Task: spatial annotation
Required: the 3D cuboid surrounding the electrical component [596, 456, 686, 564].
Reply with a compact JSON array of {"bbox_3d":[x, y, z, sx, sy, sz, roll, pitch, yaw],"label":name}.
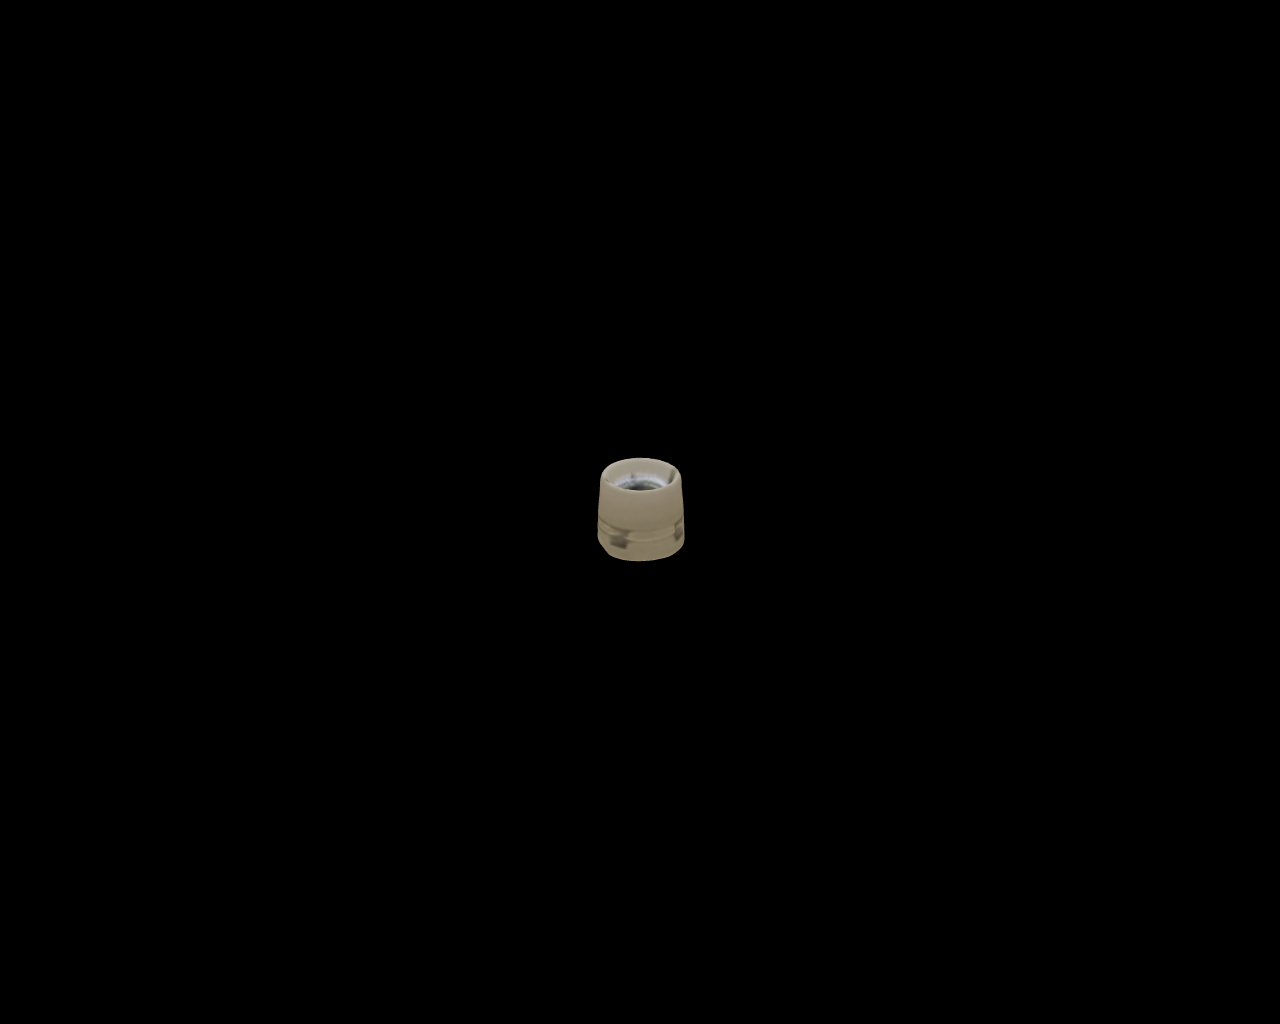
[{"bbox_3d":[0.001,-0.003,0.650,0.055,0.047,0.055,0,28,0],"label":"electrical component"}]
